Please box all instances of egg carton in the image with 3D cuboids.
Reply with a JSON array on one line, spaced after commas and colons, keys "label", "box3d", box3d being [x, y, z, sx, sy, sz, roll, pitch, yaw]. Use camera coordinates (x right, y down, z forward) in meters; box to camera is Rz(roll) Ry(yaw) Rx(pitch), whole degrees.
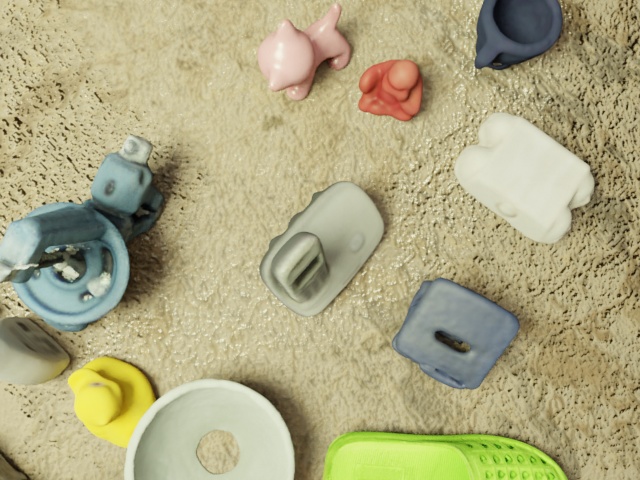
[{"label": "egg carton", "box3d": [0.233, -0.070, 0.656, 0.150, 0.069, 0.107, 36, 81, 2]}]

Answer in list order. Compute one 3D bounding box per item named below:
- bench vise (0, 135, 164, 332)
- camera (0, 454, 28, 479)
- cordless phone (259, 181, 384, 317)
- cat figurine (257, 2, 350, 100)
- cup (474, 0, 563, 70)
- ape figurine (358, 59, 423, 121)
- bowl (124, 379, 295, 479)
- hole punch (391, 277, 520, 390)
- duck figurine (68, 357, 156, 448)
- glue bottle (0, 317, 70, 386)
[{"label": "bench vise", "box3d": [-0.237, -0.015, 0.543, 0.121, 0.219, 0.207, 9, 81, -2]}, {"label": "camera", "box3d": [-0.355, 0.291, 0.553, 0.137, 0.100, 0.143, -43, 86, -8]}, {"label": "cordless phone", "box3d": [0.005, 0.002, 0.573, 0.094, 0.185, 0.148, 38, 82, 3]}, {"label": "cat figurine", "box3d": [-0.021, -0.212, 0.636, 0.128, 0.117, 0.067, -43, 86, -8]}, {"label": "cup", "box3d": [0.211, -0.229, 0.664, 0.091, 0.095, 0.118, 41, 82, 3]}, {"label": "ape figurine", "box3d": [0.087, -0.176, 0.651, 0.076, 0.092, 0.078, -37, 85, -8]}, {"label": "bowl", "box3d": [-0.108, 0.225, 0.591, 0.167, 0.074, 0.167, 1, 82, -3]}, {"label": "hole punch", "box3d": [0.144, 0.103, 0.615, 0.108, 0.091, 0.101, 28, 81, 1]}, {"label": "duck figurine", "box3d": [-0.216, 0.170, 0.586, 0.077, 0.086, 0.104, -39, 86, -8]}, {"label": "glue bottle", "box3d": [-0.303, 0.108, 0.545, 0.078, 0.173, 0.037, 43, 82, 3]}]
